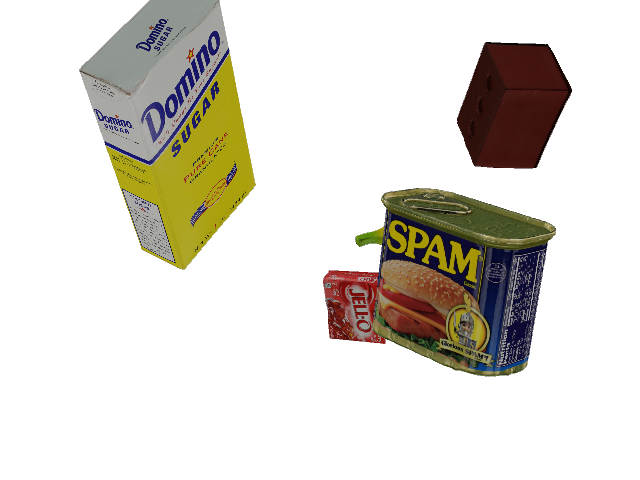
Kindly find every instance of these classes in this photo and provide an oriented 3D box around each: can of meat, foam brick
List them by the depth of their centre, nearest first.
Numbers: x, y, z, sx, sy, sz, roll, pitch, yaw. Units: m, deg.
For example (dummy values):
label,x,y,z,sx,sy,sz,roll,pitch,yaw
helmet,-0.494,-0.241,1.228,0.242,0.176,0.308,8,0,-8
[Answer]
label,x,y,z,sx,sy,sz,roll,pitch,yaw
can of meat,0.079,0.023,0.617,0.057,0.084,0.102,-10,23,-42
foam brick,0.137,-0.097,0.768,0.051,0.053,0.078,-2,-41,-15

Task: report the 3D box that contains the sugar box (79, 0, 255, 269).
label,x,y,z,sx,sy,sz,roll,pitch,yaw
sugar box,-0.093,-0.070,0.699,0.048,0.093,0.176,26,-30,20

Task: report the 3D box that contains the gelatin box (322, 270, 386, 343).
label,x,y,z,sx,sy,sz,roll,pitch,yaw
gelatin box,0.045,0.082,1.317,0.073,0.089,0.030,4,29,19

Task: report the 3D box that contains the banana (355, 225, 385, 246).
label,x,y,z,sx,sy,sz,roll,pitch,yaw
banana,0.132,0.014,1.040,0.198,0.037,0.069,15,42,35
